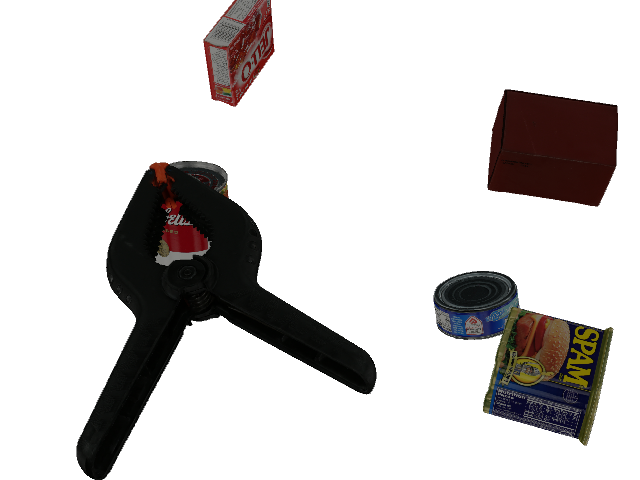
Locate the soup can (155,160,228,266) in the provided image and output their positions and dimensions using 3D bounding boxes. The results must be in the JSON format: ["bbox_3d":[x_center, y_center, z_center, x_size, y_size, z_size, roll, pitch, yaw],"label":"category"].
[{"bbox_3d":[-0.109,-0.007,0.901,0.068,0.102,0.068,-1,30,0],"label":"soup can"}]

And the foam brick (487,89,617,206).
[{"bbox_3d":[0.156,-0.062,0.721,0.078,0.051,0.053,9,-29,3],"label":"foam brick"}]

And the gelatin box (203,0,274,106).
[{"bbox_3d":[-0.074,-0.183,1.006,0.030,0.089,0.073,19,-37,16],"label":"gelatin box"}]

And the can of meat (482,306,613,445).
[{"bbox_3d":[0.183,0.105,0.856,0.084,0.057,0.102,14,40,14],"label":"can of meat"}]

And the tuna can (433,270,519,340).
[{"bbox_3d":[0.157,0.064,1.075,0.086,0.034,0.086,-10,24,4],"label":"tuna can"}]

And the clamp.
[{"bbox_3d":[-0.063,0.031,0.624,0.164,0.210,0.036,-11,-41,-2],"label":"clamp"}]
